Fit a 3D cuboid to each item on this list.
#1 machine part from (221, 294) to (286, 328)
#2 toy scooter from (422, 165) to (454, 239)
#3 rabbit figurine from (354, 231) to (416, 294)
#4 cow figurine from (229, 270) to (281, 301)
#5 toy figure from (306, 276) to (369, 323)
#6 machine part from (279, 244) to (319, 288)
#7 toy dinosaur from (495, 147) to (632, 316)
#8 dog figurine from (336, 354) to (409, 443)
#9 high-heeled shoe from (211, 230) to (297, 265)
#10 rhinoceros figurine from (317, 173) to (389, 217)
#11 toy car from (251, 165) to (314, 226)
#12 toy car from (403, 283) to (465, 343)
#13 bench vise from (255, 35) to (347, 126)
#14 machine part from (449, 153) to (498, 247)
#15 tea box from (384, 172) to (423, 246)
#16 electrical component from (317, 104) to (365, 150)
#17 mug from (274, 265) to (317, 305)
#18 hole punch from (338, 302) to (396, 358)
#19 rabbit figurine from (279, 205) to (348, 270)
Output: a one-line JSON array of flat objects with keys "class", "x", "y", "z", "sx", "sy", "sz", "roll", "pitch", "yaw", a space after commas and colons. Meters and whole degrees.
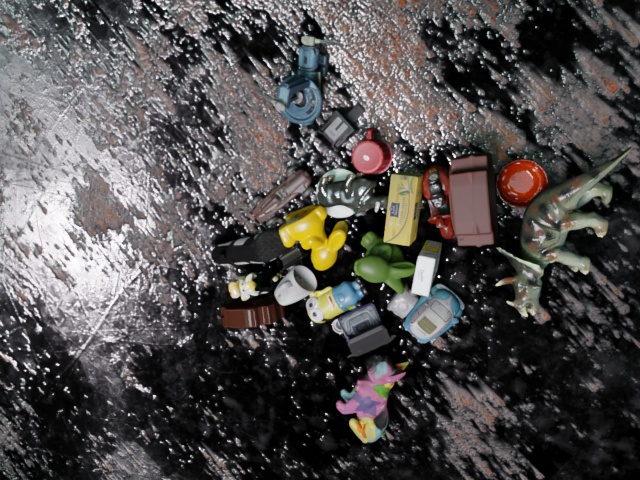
[{"class": "machine part", "x": -0.184, "y": 0.195, "z": 1.477, "sx": 0.180, "sy": 0.179, "sz": 0.056, "roll": -5, "pitch": 96, "yaw": 20}, {"class": "toy scooter", "x": 0.284, "y": -0.087, "z": 1.273, "sx": 0.075, "sy": 0.135, "sz": 0.183, "roll": -11, "pitch": 95, "yaw": 23}, {"class": "rabbit figurine", "x": 0.148, "y": 0.071, "z": 1.331, "sx": 0.159, "sy": 0.170, "sz": 0.121, "roll": 30, "pitch": 109, "yaw": 13}, {"class": "cow figurine", "x": -0.172, "y": 0.121, "z": 1.457, "sx": 0.098, "sy": 0.167, "sz": 0.068, "roll": -15, "pitch": 89, "yaw": 23}, {"class": "toy figure", "x": 0.047, "y": 0.164, "z": 1.433, "sx": 0.180, "sy": 0.089, "sz": 0.082, "roll": -29, "pitch": 48, "yaw": 13}, {"class": "machine part", "x": -0.054, "y": 0.085, "z": 1.478, "sx": 0.084, "sy": 0.039, "sz": 0.139, "roll": -28, "pitch": 88, "yaw": 17}, {"class": "toy dinosaur", "x": 0.510, "y": -0.032, "z": 1.178, "sx": 0.192, "sy": 0.131, "sz": 0.404, "roll": 13, "pitch": 116, "yaw": 10}, {"class": "dog figurine", "x": 0.160, "y": 0.410, "z": 1.427, "sx": 0.219, "sy": 0.108, "sz": 0.191, "roll": -39, "pitch": 85, "yaw": 19}, {"class": "high-heeled shoe", "x": -0.183, "y": 0.022, "z": 1.513, "sx": 0.249, "sy": 0.145, "sz": 0.086, "roll": -11, "pitch": 93, "yaw": -7}, {"class": "rhinoceros figurine", "x": 0.082, "y": -0.113, "z": 1.350, "sx": 0.191, "sy": 0.073, "sz": 0.112, "roll": 5, "pitch": 100, "yaw": 18}, {"class": "toy car", "x": -0.106, "y": -0.117, "z": 1.452, "sx": 0.202, "sy": 0.053, "sz": 0.089, "roll": -36, "pitch": 90, "yaw": 21}, {"class": "toy car", "x": 0.277, "y": 0.192, "z": 1.345, "sx": 0.109, "sy": 0.103, "sz": 0.161, "roll": 45, "pitch": 109, "yaw": 8}, {"class": "bench vise", "x": -0.047, "y": -0.371, "z": 1.294, "sx": 0.129, "sy": 0.240, "sz": 0.223, "roll": 25, "pitch": 123, "yaw": 10}, {"class": "machine part", "x": 0.348, "y": -0.093, "z": 1.213, "sx": 0.087, "sy": 0.201, "sz": 0.201, "roll": -5, "pitch": 98, "yaw": 23}, {"class": "tea box", "x": 0.208, "y": -0.079, "z": 1.322, "sx": 0.068, "sy": 0.098, "sz": 0.169, "roll": 10, "pitch": 105, "yaw": 18}, {"class": "electrical component", "x": 0.061, "y": -0.292, "z": 1.362, "sx": 0.119, "sy": 0.048, "sz": 0.075, "roll": -40, "pitch": 86, "yaw": 23}, {"class": "mug", "x": -0.077, "y": 0.132, "z": 1.422, "sx": 0.107, "sy": 0.109, "sz": 0.081, "roll": -44, "pitch": 76, "yaw": 35}, {"class": "hole punch", "x": 0.116, "y": 0.236, "z": 1.406, "sx": 0.142, "sy": 0.115, "sz": 0.092, "roll": -27, "pitch": 54, "yaw": -2}, {"class": "rabbit figurine", "x": -0.003, "y": -0.004, "z": 1.419, "sx": 0.162, "sy": 0.122, "sz": 0.173, "roll": -21, "pitch": 107, "yaw": 13}]
